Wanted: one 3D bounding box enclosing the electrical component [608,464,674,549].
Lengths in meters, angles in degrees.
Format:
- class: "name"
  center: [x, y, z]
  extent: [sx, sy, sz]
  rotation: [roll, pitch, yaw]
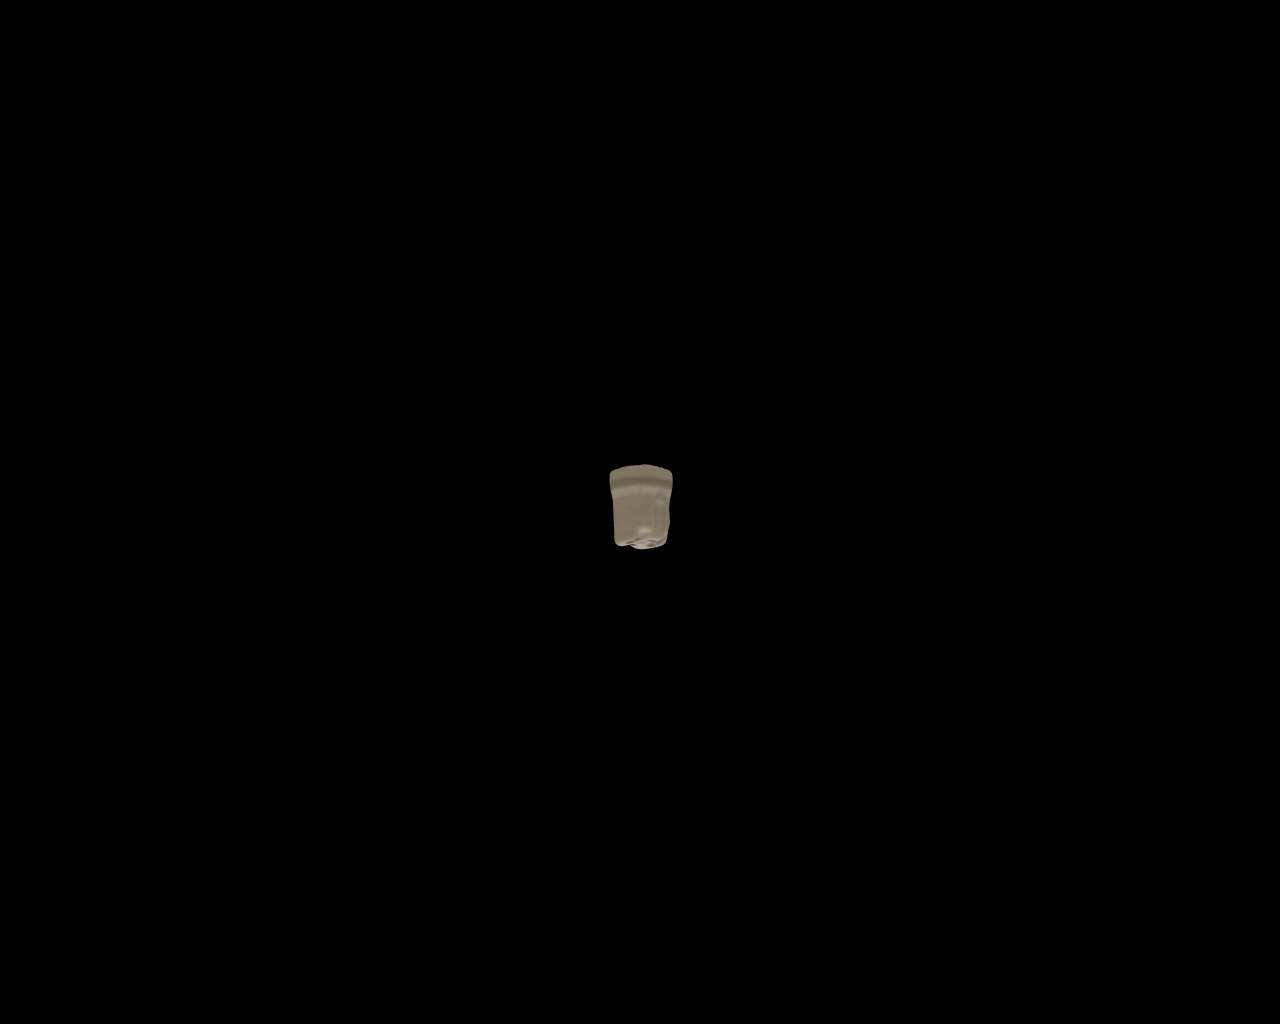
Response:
- class: "electrical component"
  center: [0.001, -0.003, 0.650]
  extent: [0.040, 0.046, 0.040]
  rotation: [0, -11, 0]
